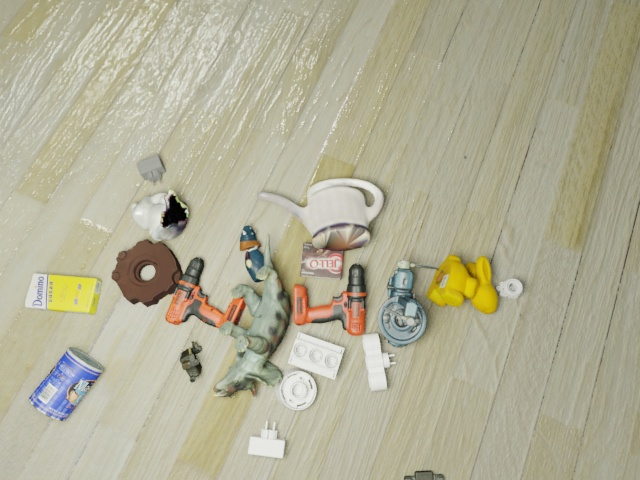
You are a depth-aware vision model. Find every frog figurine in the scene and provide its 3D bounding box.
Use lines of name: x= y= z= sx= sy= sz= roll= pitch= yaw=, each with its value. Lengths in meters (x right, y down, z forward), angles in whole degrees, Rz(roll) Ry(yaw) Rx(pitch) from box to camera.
frog figurine: x=-0.444 y=-0.062 z=1.415 sx=0.158 sy=0.122 sz=0.139 roll=-13 pitch=77 yaw=34

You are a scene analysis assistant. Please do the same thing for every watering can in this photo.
watering can: x=0.004 y=-0.070 z=1.385 sx=0.348 sy=0.101 sz=0.230 roll=-7 pitch=53 yaw=0
